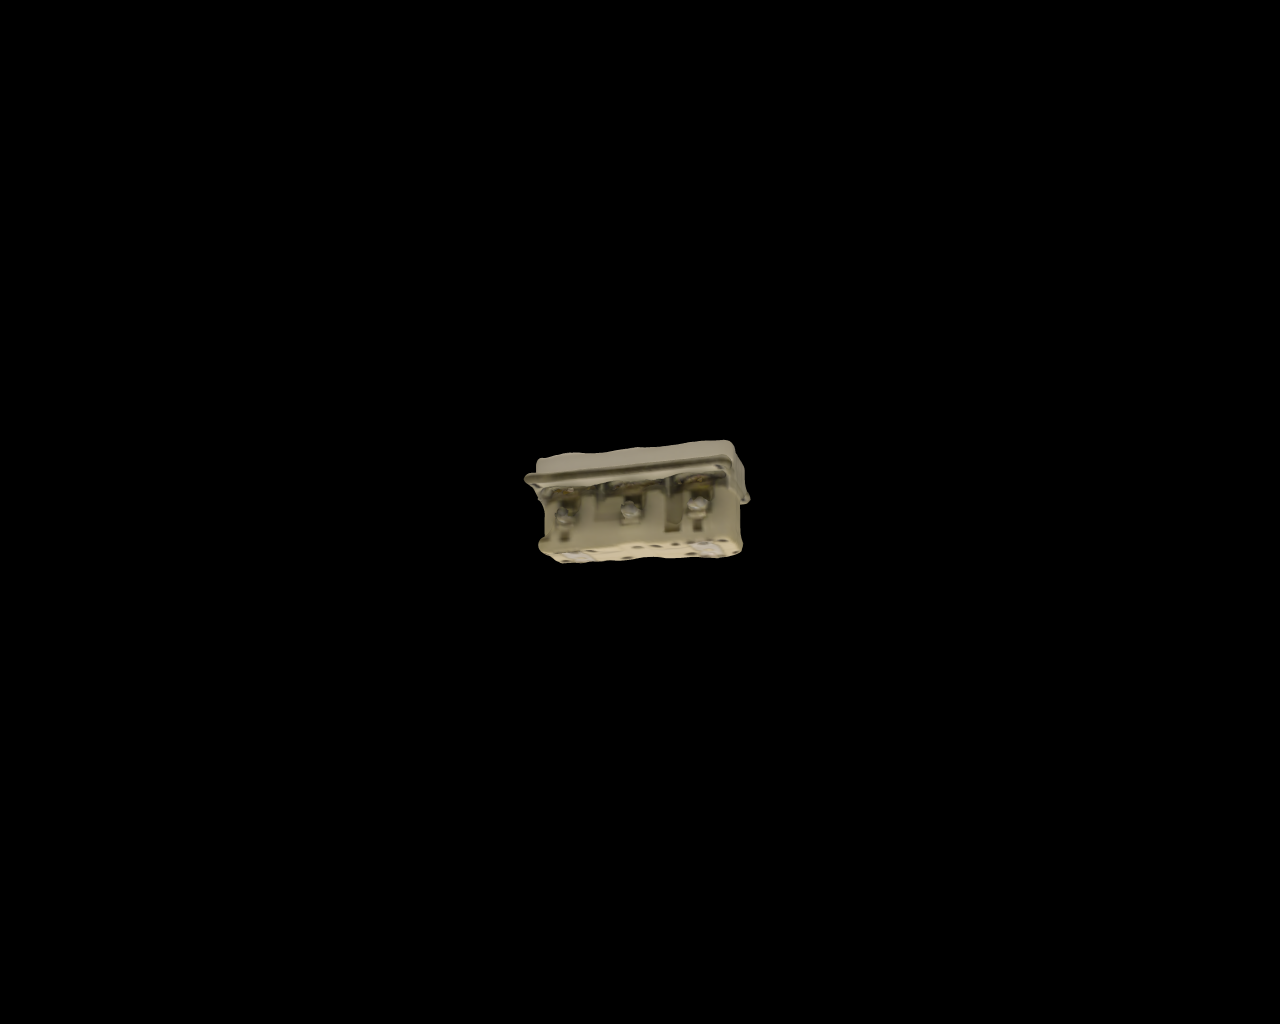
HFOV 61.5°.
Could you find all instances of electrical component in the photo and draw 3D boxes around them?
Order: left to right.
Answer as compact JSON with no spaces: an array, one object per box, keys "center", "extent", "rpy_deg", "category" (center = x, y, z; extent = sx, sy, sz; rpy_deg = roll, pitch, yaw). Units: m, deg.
[{"center":[0.001,-0.003,0.650],"extent":[0.121,0.063,0.078],"rpy_deg":[-4,-15,14],"category":"electrical component"}]
